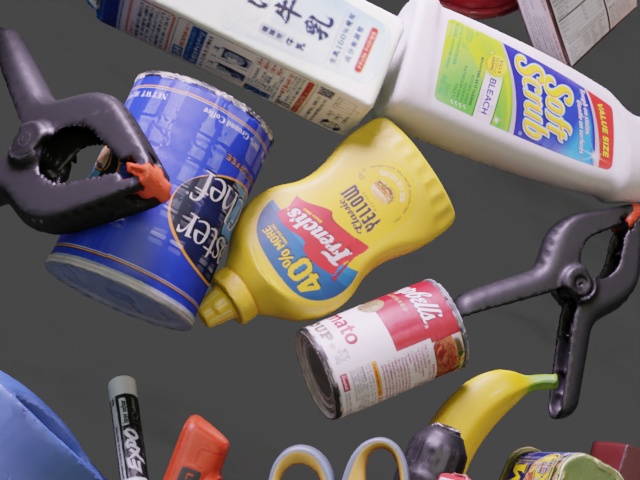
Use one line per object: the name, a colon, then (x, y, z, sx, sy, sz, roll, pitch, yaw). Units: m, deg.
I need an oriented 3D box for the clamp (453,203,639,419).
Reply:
clamp: (0.190, 0.046, 0.796, 0.171, 0.039, 0.120, -38, 99, -14)

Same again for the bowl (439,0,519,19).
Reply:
bowl: (0.123, -0.258, 0.830, 0.162, 0.055, 0.162, 3, 79, -13)

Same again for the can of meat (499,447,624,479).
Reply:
can of meat: (0.157, 0.195, 0.733, 0.057, 0.084, 0.102, 30, 74, -8)

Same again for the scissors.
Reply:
scissors: (-0.004, 0.212, 0.641, 0.096, 0.016, 0.201, 17, 77, 10)

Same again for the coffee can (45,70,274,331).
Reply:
coffee can: (-0.104, -0.024, 0.702, 0.102, 0.103, 0.140, 25, 74, -8)

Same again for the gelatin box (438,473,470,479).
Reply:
gelatin box: (0.089, 0.201, 0.662, 0.073, 0.030, 0.089, 40, 68, -24)

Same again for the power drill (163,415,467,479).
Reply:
power drill: (-0.012, 0.181, 0.690, 0.187, 0.057, 0.184, 22, 79, 1)

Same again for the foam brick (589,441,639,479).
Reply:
foam brick: (0.219, 0.191, 0.766, 0.053, 0.051, 0.078, 24, 74, -8)

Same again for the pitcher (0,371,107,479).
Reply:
pitcher: (-0.241, 0.192, 0.620, 0.149, 0.145, 0.242, 39, 75, 18)

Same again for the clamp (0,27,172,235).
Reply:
clamp: (-0.183, -0.046, 0.669, 0.210, 0.036, 0.164, 23, 77, 35)

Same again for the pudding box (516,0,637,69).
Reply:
pudding box: (0.192, -0.201, 0.816, 0.090, 0.039, 0.113, -42, 126, -17)

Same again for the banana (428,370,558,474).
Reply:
banana: (0.095, 0.167, 0.740, 0.070, 0.037, 0.198, 25, 81, 16)

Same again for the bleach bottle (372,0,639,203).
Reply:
bleach bottle: (0.170, -0.096, 0.807, 0.250, 0.068, 0.102, 17, 75, -12)

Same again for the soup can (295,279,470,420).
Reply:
soup can: (0.042, 0.075, 0.737, 0.102, 0.069, 0.068, -20, 84, -17)

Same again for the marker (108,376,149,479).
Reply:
marker: (-0.119, 0.139, 0.677, 0.020, 0.020, 0.121, -4, 46, -15)

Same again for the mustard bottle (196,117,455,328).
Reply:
mustard bottle: (-0.005, 0.001, 0.745, 0.191, 0.058, 0.096, -35, 90, -17)
